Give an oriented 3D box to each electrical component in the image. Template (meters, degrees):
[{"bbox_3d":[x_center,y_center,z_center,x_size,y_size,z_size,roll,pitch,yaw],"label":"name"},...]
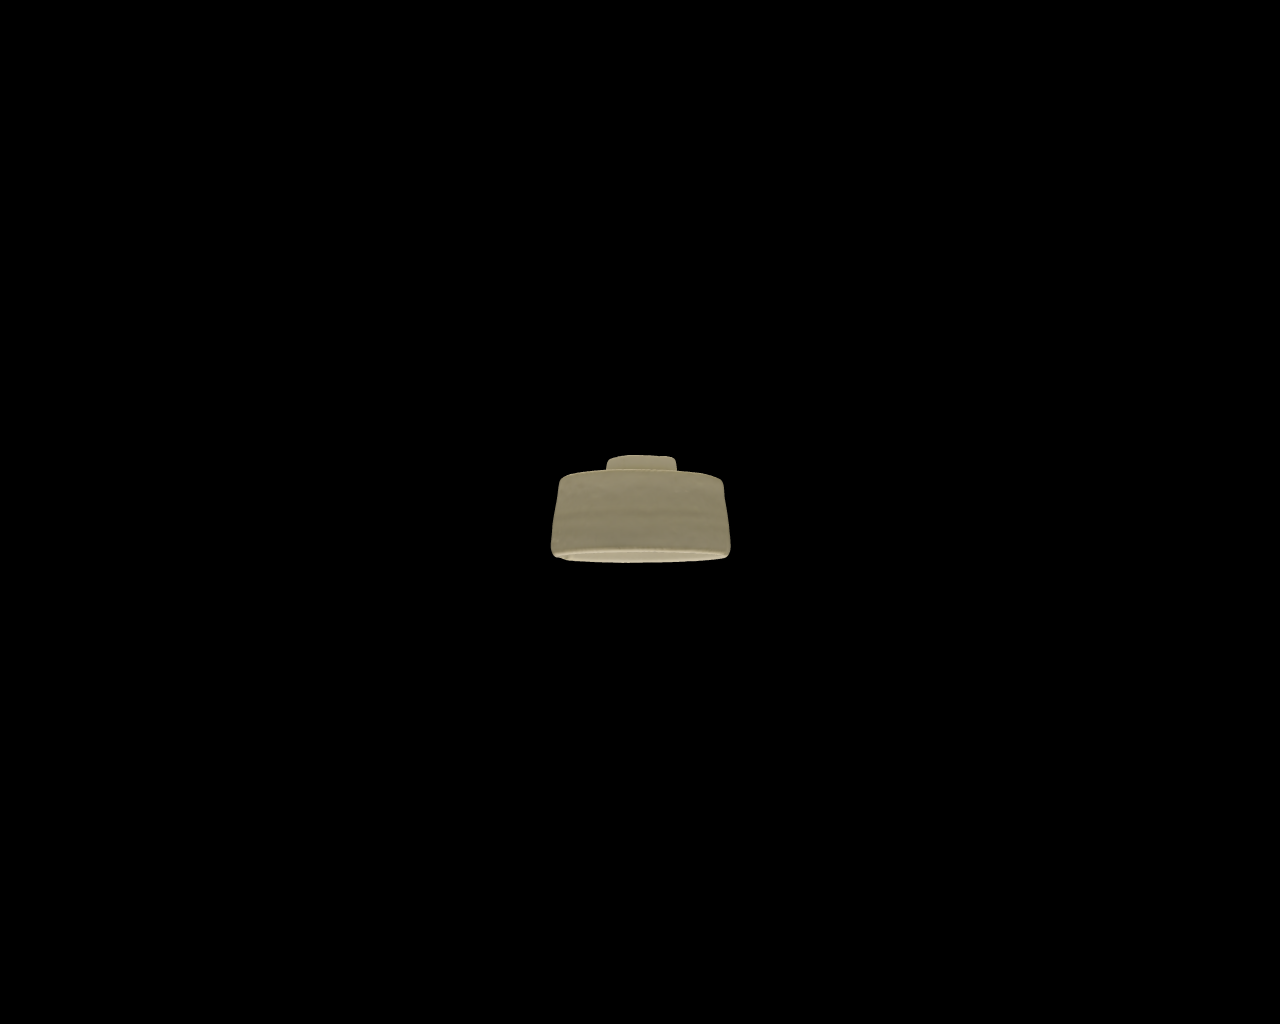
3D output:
[{"bbox_3d":[0.001,-0.003,0.650,0.108,0.060,0.108,0,-6,0],"label":"electrical component"}]
